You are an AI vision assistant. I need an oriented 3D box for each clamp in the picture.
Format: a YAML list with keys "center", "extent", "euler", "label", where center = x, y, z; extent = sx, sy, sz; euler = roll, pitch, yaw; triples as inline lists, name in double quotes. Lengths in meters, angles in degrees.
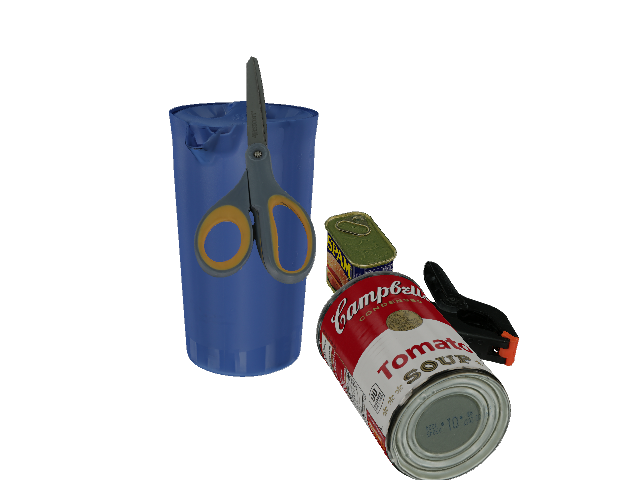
- center: [0.129, 0.068, 1.051]
  extent: [0.172, 0.039, 0.120]
  euler: [26, 39, 31]
  label: "clamp"

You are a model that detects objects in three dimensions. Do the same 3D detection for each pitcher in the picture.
- center: [-0.065, -0.007, 0.988]
  extent: [0.149, 0.243, 0.145]
  euler: [-4, 16, -20]
  label: "pitcher"

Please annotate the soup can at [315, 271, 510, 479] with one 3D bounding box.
- center: [0.046, 0.069, 0.558]
  extent: [0.068, 0.068, 0.102]
  euler: [0, 26, -22]
  label: "soup can"

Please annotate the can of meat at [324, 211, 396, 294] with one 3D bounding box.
- center: [0.044, 0.030, 1.224]
  extent: [0.057, 0.084, 0.102]
  euler: [-13, 38, -18]
  label: "can of meat"

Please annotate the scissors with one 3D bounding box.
- center: [-0.063, -0.050, 0.796]
  extent: [0.096, 0.202, 0.016]
  euler: [-17, -28, -10]
  label: "scissors"
